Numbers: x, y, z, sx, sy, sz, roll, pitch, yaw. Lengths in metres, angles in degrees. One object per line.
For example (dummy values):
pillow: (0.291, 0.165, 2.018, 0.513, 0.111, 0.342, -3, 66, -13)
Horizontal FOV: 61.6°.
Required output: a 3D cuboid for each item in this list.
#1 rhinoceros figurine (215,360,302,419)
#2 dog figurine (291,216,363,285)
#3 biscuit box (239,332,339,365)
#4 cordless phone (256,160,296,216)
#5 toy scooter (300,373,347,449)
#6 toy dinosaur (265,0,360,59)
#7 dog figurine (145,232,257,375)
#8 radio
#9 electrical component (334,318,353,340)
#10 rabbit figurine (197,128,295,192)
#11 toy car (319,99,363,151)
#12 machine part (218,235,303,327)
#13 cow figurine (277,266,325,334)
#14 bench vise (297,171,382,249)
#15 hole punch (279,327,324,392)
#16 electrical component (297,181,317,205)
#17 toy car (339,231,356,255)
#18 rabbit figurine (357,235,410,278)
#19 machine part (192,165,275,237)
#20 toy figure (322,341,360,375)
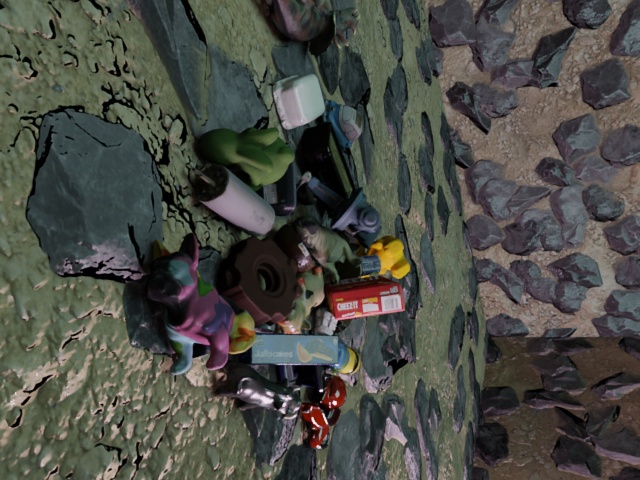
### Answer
rhinoceros figurine: (-0.108, 0.281, 1.011, 0.190, 0.112, 0.073, 43, 45, -44)
dog figurine: (0.000, -0.006, 1.330, 0.190, 0.121, 0.172, 47, 0, -23)
biscuit box: (-0.060, 0.218, 1.073, 0.202, 0.059, 0.062, 7, 77, -30)
cordless phone: (-0.081, -0.122, 1.196, 0.184, 0.089, 0.146, 12, 73, -80)
toy scooter: (0.003, 0.387, 1.267, 0.135, 0.075, 0.184, 60, 40, -41)
toy dinosaur: (-0.048, -0.547, 1.305, 0.405, 0.131, 0.192, -29, 111, -56)
dog figurine: (-0.196, 0.094, 0.871, 0.191, 0.109, 0.219, -28, 108, -62)
radio: (0.028, -0.177, 1.405, 0.131, 0.073, 0.229, -82, 153, -51)
electrical component: (0.050, 0.215, 1.435, 0.078, 0.045, 0.102, 47, 33, -9)
rabbit figurine: (-0.142, -0.157, 1.010, 0.170, 0.159, 0.121, 7, 88, -49)
toy car: (0.066, -0.326, 1.504, 0.161, 0.103, 0.109, 51, 40, -52)
machine part: (-0.113, 0.078, 1.046, 0.179, 0.056, 0.179, 28, 49, -38)
cow figurine: (-0.048, 0.139, 1.200, 0.195, 0.086, 0.127, -32, 110, -65)
bench vise: (0.052, -0.081, 1.297, 0.240, 0.129, 0.224, 37, 3, -7)
hole punch: (-0.043, 0.278, 1.199, 0.116, 0.092, 0.142, -117, -163, -85)
electrical component: (-0.034, -0.121, 1.345, 0.094, 0.021, 0.063, 13, 74, -63)
toy car: (0.073, 0.022, 1.502, 0.089, 0.053, 0.202, 10, 73, -38)
rabbit figurine: (0.151, 0.054, 1.573, 0.163, 0.173, 0.121, 45, -16, 51)
machine part: (-0.157, -0.070, 1.014, 0.243, 0.079, 0.079, 42, 48, -55)
toy figure: (0.043, 0.293, 1.334, 0.082, 0.089, 0.180, -54, 155, -8)
